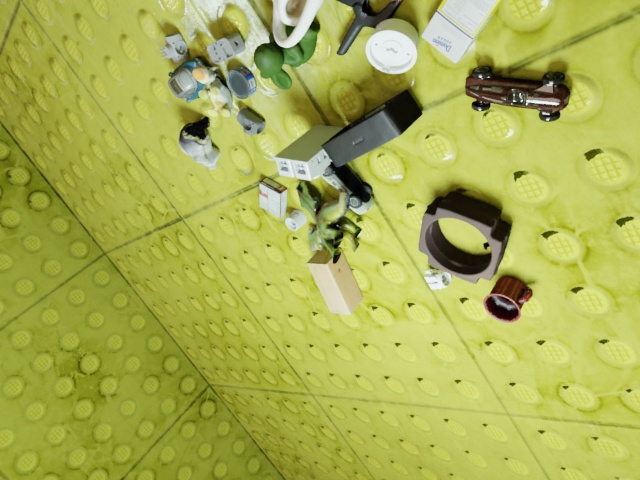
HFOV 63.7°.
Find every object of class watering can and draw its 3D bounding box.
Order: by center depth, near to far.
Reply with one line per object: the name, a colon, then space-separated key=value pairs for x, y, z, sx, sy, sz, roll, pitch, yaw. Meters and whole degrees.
watering can: x=-0.031 y=-0.559 z=1.032 sx=0.340 sy=0.104 sz=0.229 roll=-53 pitch=47 yaw=48

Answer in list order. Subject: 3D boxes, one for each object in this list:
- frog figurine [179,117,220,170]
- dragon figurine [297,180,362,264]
frog figurine: x=-0.391 y=-0.301 z=1.674 sx=0.156 sy=0.123 sz=0.140 roll=95 pitch=154 yaw=-55
dragon figurine: x=0.005 y=-0.075 z=1.485 sx=0.246 sy=0.123 sz=0.400 roll=44 pitch=155 yaw=27
